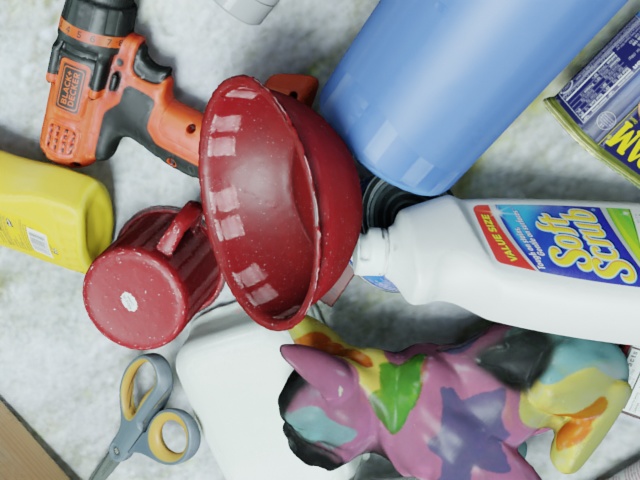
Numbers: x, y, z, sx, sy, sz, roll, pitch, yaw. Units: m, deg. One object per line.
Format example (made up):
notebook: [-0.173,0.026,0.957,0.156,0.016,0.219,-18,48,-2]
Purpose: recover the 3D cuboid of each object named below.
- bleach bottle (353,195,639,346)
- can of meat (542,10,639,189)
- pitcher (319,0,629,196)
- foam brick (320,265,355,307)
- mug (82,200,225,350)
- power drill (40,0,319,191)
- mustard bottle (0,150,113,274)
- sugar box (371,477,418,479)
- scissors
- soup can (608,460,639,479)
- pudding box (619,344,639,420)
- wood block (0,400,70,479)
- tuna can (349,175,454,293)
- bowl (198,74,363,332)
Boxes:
bleach bottle: [0.147,0.021,0.685,0.250,0.102,0.068,3,142,-5]
can of meat: [0.205,-0.087,0.671,0.101,0.057,0.084,25,117,-42]
pitcher: [0.101,-0.154,0.660,0.145,0.149,0.243,31,118,-16]
foam brick: [-0.005,0.001,0.774,0.078,0.051,0.053,34,115,0]
mug: [-0.119,0.022,0.792,0.093,0.081,0.117,35,114,-1]
power drill: [-0.100,-0.112,0.753,0.188,0.057,0.185,23,117,7]
mustard bottle: [-0.255,-0.036,0.807,0.192,0.058,0.096,17,150,8]
sugar box: [0.035,0.267,0.844,0.093,0.048,0.176,5,122,-35]
scissors: [-0.146,0.176,0.857,0.096,0.016,0.202,42,128,27]
soup can: [0.246,0.195,0.778,0.102,0.068,0.068,-38,98,22]
pudding box: [0.266,0.092,0.751,0.113,0.039,0.090,21,113,7]
wood block: [-0.270,0.218,0.882,0.090,0.090,0.206,-41,91,15]
tuna can: [0.057,-0.008,0.736,0.086,0.086,0.034,49,151,-7]
bowl: [-0.020,-0.026,0.674,0.055,0.162,0.162,-12,113,-29]
